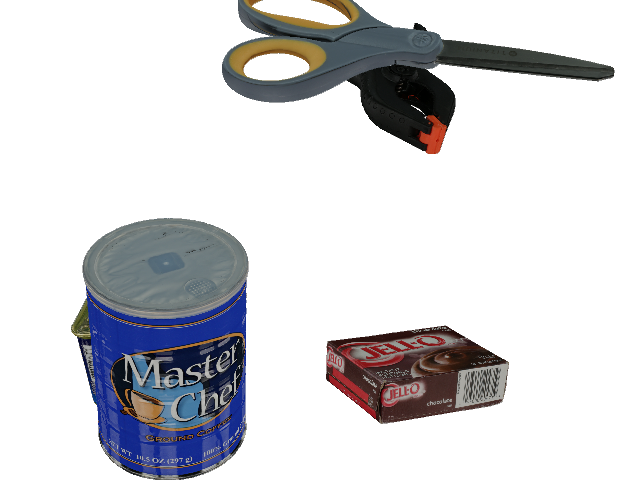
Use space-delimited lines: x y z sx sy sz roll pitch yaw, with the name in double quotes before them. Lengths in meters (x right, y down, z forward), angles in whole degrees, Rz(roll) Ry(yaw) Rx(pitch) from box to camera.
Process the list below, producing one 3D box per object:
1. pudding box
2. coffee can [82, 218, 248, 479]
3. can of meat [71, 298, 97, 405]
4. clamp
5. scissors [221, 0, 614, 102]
"pudding box" 0.072 0.100 0.819 0.113 0.039 0.090 -3 16 -26
"coffee can" -0.099 0.071 0.701 0.103 0.140 0.103 2 33 -1
"can of meat" -0.190 0.098 1.007 0.057 0.084 0.102 -5 25 6
"clamp" 0.054 -0.135 0.908 0.120 0.039 0.171 -7 41 -9
"scissors" 0.037 -0.088 0.543 0.202 0.096 0.016 22 -34 21
